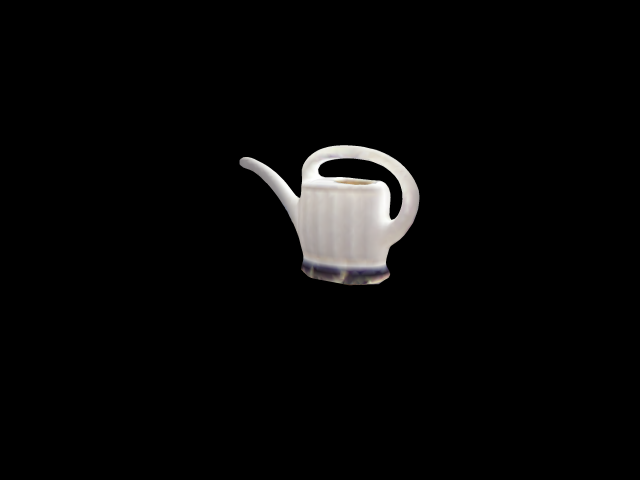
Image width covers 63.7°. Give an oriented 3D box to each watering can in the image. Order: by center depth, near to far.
[{"bbox_3d":[0.003,-0.043,0.850,0.348,0.223,0.104,6,10,35],"label":"watering can"}]
